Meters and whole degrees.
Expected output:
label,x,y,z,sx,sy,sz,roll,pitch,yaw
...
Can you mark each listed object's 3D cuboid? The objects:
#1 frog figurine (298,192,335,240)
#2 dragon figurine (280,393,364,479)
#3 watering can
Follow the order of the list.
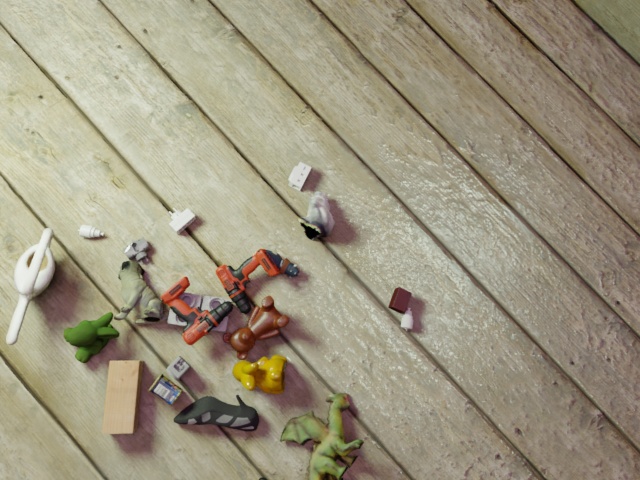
label,x,y,z,sx,sy,sz,roll,pitch,yaw
frog figurine,0.006,-0.092,1.827,0.135,0.122,0.162,48,59,-30
dragon figurine,-0.017,0.669,1.633,0.245,0.120,0.416,35,69,18
watering can,-0.871,0.135,1.546,0.103,0.222,0.352,19,72,-24
